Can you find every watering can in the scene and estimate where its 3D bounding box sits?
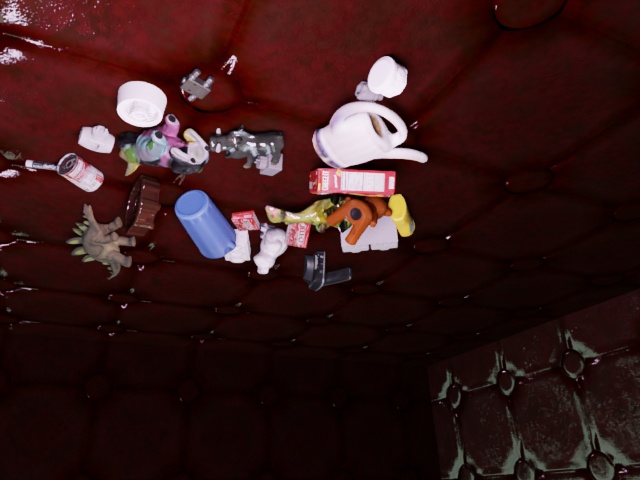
[{"bbox_3d":[0.125,-0.242,1.314,0.223,0.106,0.344,-17,154,29],"label":"watering can"}]

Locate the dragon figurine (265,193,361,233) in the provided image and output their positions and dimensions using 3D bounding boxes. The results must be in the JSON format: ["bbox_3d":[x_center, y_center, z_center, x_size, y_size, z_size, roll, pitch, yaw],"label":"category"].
[{"bbox_3d":[0.005,-0.083,1.645,0.411,0.122,0.242,0,180,-45],"label":"dragon figurine"}]

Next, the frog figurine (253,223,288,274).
[{"bbox_3d":[-0.167,0.037,1.779,0.122,0.163,0.135,7,151,-20],"label":"frog figurine"}]
